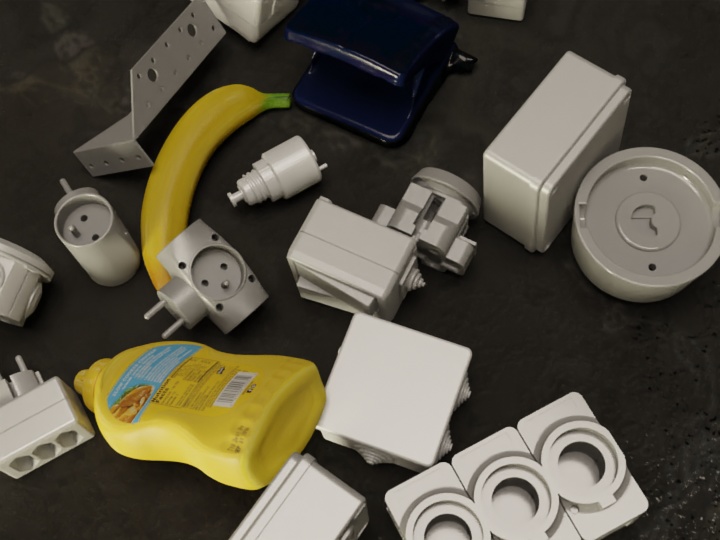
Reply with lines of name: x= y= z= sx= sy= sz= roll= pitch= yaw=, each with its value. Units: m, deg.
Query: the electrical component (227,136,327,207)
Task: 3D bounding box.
electrical component: x=-0.066 y=-0.073 z=0.837 sx=0.078 sy=0.040 sz=0.040 roll=-29 pitch=69 yaw=-8

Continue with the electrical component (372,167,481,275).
electrical component: x=0.055 y=-0.039 z=0.805 sx=0.078 sy=0.058 sz=0.057 roll=25 pitch=75 yaw=13

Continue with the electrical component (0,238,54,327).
electrical component: x=-0.274 y=0.005 z=0.800 sx=0.080 sy=0.080 sz=0.051 roll=18 pitch=76 yaw=11

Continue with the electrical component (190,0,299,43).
electrical component: x=-0.103 y=-0.243 z=0.895 sx=0.096 sy=0.061 sz=0.061 roll=36 pitch=61 yaw=11

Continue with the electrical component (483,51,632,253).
electrical component: x=0.142 y=-0.084 z=0.789 sx=0.056 sy=0.108 sz=0.108 roll=35 pitch=74 yaw=19

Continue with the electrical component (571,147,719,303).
electrical component: x=0.206 y=-0.028 z=0.786 sx=0.108 sy=0.060 sz=0.108 roll=-1 pitch=69 yaw=1

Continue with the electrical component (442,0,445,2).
electrical component: x=0.050 y=-0.259 z=0.896 sx=0.057 sy=0.058 sz=0.078 roll=-15 pitch=68 yaw=-5

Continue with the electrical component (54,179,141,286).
electrical component: x=-0.205 y=-0.035 z=0.812 sx=0.043 sy=0.077 sz=0.079 roll=-32 pitch=69 yaw=-9

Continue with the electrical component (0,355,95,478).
electrical component: x=-0.241 y=0.098 z=0.776 sx=0.066 sy=0.047 sz=0.076 roll=-29 pitch=70 yaw=-8

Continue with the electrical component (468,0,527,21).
electrical component: x=0.119 y=-0.262 z=0.881 sx=0.047 sy=0.075 sz=0.083 roll=10 pitch=69 yaw=8

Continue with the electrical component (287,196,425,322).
electrical component: x=0.000 y=0.000 z=0.790 sx=0.096 sy=0.061 sz=0.061 roll=24 pitch=72 yaw=13

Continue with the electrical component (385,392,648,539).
electrical component: x=0.102 y=0.158 z=0.718 sx=0.150 sy=0.061 sz=0.089 roll=-27 pitch=68 yaw=-7

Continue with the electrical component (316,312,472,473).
electrical component: x=0.024 y=0.089 z=0.759 sx=0.100 sy=0.048 sz=0.099 roll=18 pitch=70 yaw=11

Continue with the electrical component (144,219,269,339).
electrical component: x=-0.121 y=0.016 z=0.786 sx=0.079 sy=0.044 sz=0.077 roll=-43 pitch=94 yaw=-20

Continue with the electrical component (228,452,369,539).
electrical component: x=-0.046 y=0.183 z=0.694 sx=0.056 sy=0.108 sz=0.108 roll=33 pitch=74 yaw=13
